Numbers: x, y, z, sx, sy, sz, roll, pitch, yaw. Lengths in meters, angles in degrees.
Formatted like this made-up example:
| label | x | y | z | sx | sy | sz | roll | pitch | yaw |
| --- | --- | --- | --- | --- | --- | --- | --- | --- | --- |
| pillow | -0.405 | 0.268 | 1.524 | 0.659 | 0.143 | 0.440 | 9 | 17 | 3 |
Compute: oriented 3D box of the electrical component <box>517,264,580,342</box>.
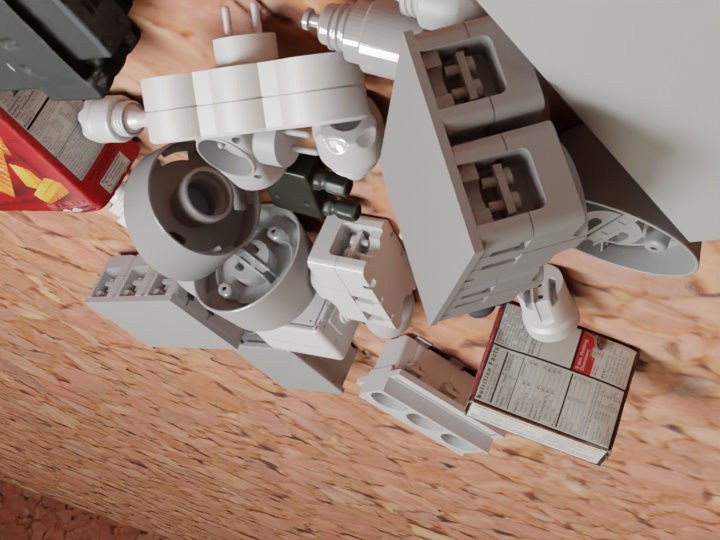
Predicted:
| label | x | y | z | sx | sy | sz | roll | pitch | yaw |
| --- | --- | --- | --- | --- | --- | --- | --- | --- | --- |
| electrical component | 0.132 | 0.023 | 0.763 | 0.040 | 0.040 | 0.046 | 9 | 148 | 31 |

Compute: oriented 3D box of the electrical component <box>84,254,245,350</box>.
| label | x | y | z | sx | sy | sz | roll | pitch | yaw |
| --- | --- | --- | --- | --- | --- | --- | --- | --- | --- |
| electrical component | -0.181 | 0.027 | 1.036 | 0.150 | 0.061 | 0.089 | -3 | 145 | 46 |

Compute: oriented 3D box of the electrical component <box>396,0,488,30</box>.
| label | x | y | z | sx | sy | sz | roll | pitch | yaw |
| --- | --- | --- | --- | --- | --- | --- | --- | --- | --- |
| electrical component | 0.035 | -0.134 | 0.523 | 0.061 | 0.035 | 0.035 | 18 | 156 | 18 |

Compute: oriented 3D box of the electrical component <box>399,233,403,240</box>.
| label | x | y | z | sx | sy | sz | roll | pitch | yaw |
| --- | --- | --- | --- | --- | --- | --- | --- | --- | --- |
| electrical component | 0.077 | -0.031 | 0.688 | 0.066 | 0.047 | 0.077 | 33 | 155 | -21 |

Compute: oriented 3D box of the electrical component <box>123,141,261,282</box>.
| label | x | y | z | sx | sy | sz | roll | pitch | yaw |
| --- | --- | --- | --- | --- | --- | --- | --- | --- | --- |
| electrical component | -0.123 | -0.046 | 0.784 | 0.099 | 0.099 | 0.064 | 34 | 148 | -23 |

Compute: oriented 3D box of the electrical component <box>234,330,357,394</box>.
| label | x | y | z | sx | sy | sz | roll | pitch | yaw |
| --- | --- | --- | --- | --- | --- | --- | --- | --- | --- |
| electrical component | -0.063 | 0.077 | 1.049 | 0.100 | 0.048 | 0.100 | 0 | 147 | 44 |

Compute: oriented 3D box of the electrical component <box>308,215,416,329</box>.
| label | x | y | z | sx | sy | sz | roll | pitch | yaw |
| --- | --- | --- | --- | --- | --- | --- | --- | --- | --- |
| electrical component | 0.000 | 0.000 | 0.823 | 0.056 | 0.050 | 0.089 | 11 | 154 | 27 |

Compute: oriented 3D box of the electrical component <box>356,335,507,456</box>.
| label | x | y | z | sx | sy | sz | roll | pitch | yaw |
| --- | --- | --- | --- | --- | --- | --- | --- | --- | --- |
| electrical component | 0.069 | 0.114 | 0.987 | 0.121 | 0.063 | 0.079 | 32 | 155 | -20 |

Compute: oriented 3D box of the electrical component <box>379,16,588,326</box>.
| label | x | y | z | sx | sy | sz | roll | pitch | yaw |
| --- | --- | --- | --- | --- | --- | --- | --- | --- | --- |
| electrical component | 0.059 | -0.044 | 0.560 | 0.060 | 0.105 | 0.186 | -16 | 169 | -6 |

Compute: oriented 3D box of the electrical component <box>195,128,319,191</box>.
| label | x | y | z | sx | sy | sz | roll | pitch | yaw |
| --- | --- | --- | --- | --- | --- | --- | --- | --- | --- |
| electrical component | -0.064 | -0.088 | 0.702 | 0.079 | 0.044 | 0.077 | 12 | 154 | 25 |

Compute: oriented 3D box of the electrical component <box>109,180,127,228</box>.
| label | x | y | z | sx | sy | sz | roll | pitch | yaw |
| --- | --- | --- | --- | --- | --- | --- | --- | --- | --- |
| electrical component | -0.188 | -0.057 | 0.887 | 0.062 | 0.043 | 0.043 | 33 | 155 | -18 |

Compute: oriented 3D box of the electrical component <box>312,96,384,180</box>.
| label | x | y | z | sx | sy | sz | roll | pitch | yaw |
| --- | --- | --- | --- | --- | --- | --- | --- | --- | --- |
| electrical component | -0.006 | -0.079 | 0.669 | 0.043 | 0.043 | 0.062 | 18 | 158 | 14 |

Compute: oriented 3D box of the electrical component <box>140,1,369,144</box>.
| label | x | y | z | sx | sy | sz | roll | pitch | yaw |
| --- | --- | --- | --- | --- | --- | --- | --- | --- | --- |
| electrical component | -0.064 | -0.117 | 0.622 | 0.138 | 0.073 | 0.052 | -3 | -170 | 23 |

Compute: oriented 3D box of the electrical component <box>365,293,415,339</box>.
| label | x | y | z | sx | sy | sz | roll | pitch | yaw |
| --- | --- | --- | --- | --- | --- | --- | --- | --- | --- |
| electrical component | 0.023 | 0.038 | 0.895 | 0.040 | 0.040 | 0.078 | 21 | 157 | 7 |

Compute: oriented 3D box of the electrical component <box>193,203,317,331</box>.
| label | x | y | z | sx | sy | sz | roll | pitch | yaw |
| --- | --- | --- | --- | --- | --- | --- | --- | --- | --- |
| electrical component | -0.080 | -0.002 | 0.835 | 0.099 | 0.099 | 0.064 | 11 | 160 | 27 |

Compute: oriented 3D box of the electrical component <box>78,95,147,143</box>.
| label | x | y | z | sx | sy | sz | roll | pitch | yaw |
| --- | --- | --- | --- | --- | --- | --- | --- | --- | --- |
| electrical component | -0.171 | -0.108 | 0.772 | 0.061 | 0.035 | 0.035 | 5 | 151 | 33 |

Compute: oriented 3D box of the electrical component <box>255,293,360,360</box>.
| label | x | y | z | sx | sy | sz | roll | pitch | yaw |
| --- | --- | --- | --- | --- | --- | --- | --- | --- | --- |
| electrical component | -0.039 | 0.037 | 0.925 | 0.096 | 0.061 | 0.061 | 7 | 152 | 34 |

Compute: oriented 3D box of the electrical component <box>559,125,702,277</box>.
| label | x | y | z | sx | sy | sz | roll | pitch | yaw |
| --- | --- | --- | --- | --- | --- | --- | --- | --- | --- |
| electrical component | 0.143 | -0.034 | 0.595 | 0.099 | 0.064 | 0.099 | 18 | 156 | 8 |

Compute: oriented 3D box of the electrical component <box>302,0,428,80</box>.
| label | x | y | z | sx | sy | sz | roll | pitch | yaw |
| --- | --- | --- | --- | --- | --- | --- | --- | --- | --- |
| electrical component | 0.007 | -0.123 | 0.564 | 0.078 | 0.040 | 0.040 | 17 | 156 | 15 |

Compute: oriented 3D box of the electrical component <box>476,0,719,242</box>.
| label | x | y | z | sx | sy | sz | roll | pitch | yaw |
| --- | --- | --- | --- | --- | --- | --- | --- | --- | --- |
| electrical component | 0.153 | -0.092 | 0.468 | 0.105 | 0.060 | 0.186 | -5 | 144 | 48 |
